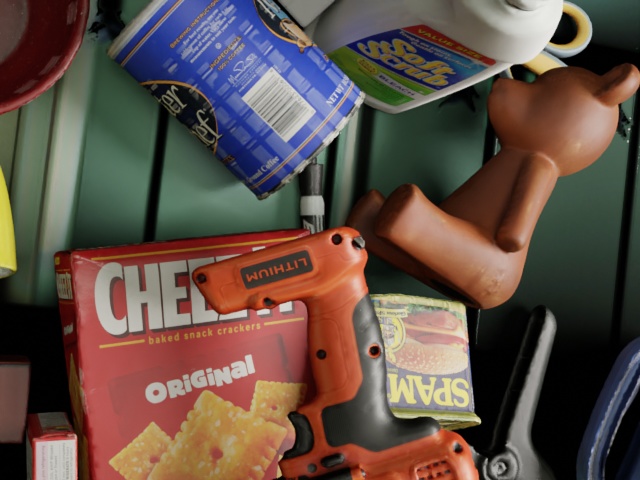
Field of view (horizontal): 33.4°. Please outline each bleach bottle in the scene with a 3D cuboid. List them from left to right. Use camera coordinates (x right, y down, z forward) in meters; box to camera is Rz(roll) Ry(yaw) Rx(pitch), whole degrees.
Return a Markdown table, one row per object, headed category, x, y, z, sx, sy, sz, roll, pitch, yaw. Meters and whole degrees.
| category | x | y | z | sx | sy | sz | roll | pitch | yaw |
| --- | --- | --- | --- | --- | --- | --- | --- | --- | --- |
| bleach bottle | 0.070 | -0.139 | 0.666 | 0.102 | 0.251 | 0.068 | 32 | 80 | -14 |

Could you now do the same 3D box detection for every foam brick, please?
| category | x | y | z | sx | sy | sz | roll | pitch | yaw |
| --- | --- | --- | --- | --- | --- | --- | --- | --- | --- |
| foam brick | -0.225 | 0.100 | 0.678 | 0.078 | 0.053 | 0.051 | 3 | 89 | -16 |

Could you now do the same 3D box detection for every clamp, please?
| category | x | y | z | sx | sy | sz | roll | pitch | yaw |
| --- | --- | --- | --- | --- | --- | --- | --- | --- | --- |
| clamp | 0.133 | 0.159 | 0.792 | 0.164 | 0.036 | 0.210 | -23 | 92 | -15 |

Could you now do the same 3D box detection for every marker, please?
| category | x | y | z | sx | sy | sz | roll | pitch | yaw |
| --- | --- | --- | --- | --- | --- | --- | --- | --- | --- |
| marker | -0.005 | 0.001 | 0.762 | 0.020 | 0.020 | 0.121 | -2 | 90 | -17 |

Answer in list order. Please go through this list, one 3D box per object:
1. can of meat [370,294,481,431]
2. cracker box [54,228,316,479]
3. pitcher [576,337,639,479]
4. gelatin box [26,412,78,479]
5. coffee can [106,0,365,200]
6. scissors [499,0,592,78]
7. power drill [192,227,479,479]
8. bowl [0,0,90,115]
| category | x | y | z | sx | sy | sz | roll | pitch | yaw |
| --- | --- | --- | --- | --- | --- | --- | --- | --- | --- |
| can of meat | 0.056 | 0.084 | 0.723 | 0.101 | 0.058 | 0.084 | 9 | 69 | -33 |
| cracker box | -0.079 | 0.105 | 0.704 | 0.164 | 0.072 | 0.214 | -6 | 91 | -23 |
| pitcher | 0.267 | 0.196 | 0.789 | 0.243 | 0.149 | 0.144 | -61 | 148 | -6 |
| gelatin box | -0.170 | 0.160 | 0.680 | 0.030 | 0.073 | 0.089 | -2 | 93 | -18 |
| coffee can | -0.055 | -0.111 | 0.706 | 0.140 | 0.103 | 0.102 | 44 | 78 | -12 |
| scissors | 0.127 | -0.171 | 0.805 | 0.201 | 0.016 | 0.096 | 35 | 82 | -15 |
| power drill | -0.015 | 0.096 | 0.645 | 0.184 | 0.057 | 0.187 | -17 | 90 | 1 |
| bowl | -0.230 | -0.153 | 0.678 | 0.162 | 0.055 | 0.162 | 0 | 89 | -17 |
